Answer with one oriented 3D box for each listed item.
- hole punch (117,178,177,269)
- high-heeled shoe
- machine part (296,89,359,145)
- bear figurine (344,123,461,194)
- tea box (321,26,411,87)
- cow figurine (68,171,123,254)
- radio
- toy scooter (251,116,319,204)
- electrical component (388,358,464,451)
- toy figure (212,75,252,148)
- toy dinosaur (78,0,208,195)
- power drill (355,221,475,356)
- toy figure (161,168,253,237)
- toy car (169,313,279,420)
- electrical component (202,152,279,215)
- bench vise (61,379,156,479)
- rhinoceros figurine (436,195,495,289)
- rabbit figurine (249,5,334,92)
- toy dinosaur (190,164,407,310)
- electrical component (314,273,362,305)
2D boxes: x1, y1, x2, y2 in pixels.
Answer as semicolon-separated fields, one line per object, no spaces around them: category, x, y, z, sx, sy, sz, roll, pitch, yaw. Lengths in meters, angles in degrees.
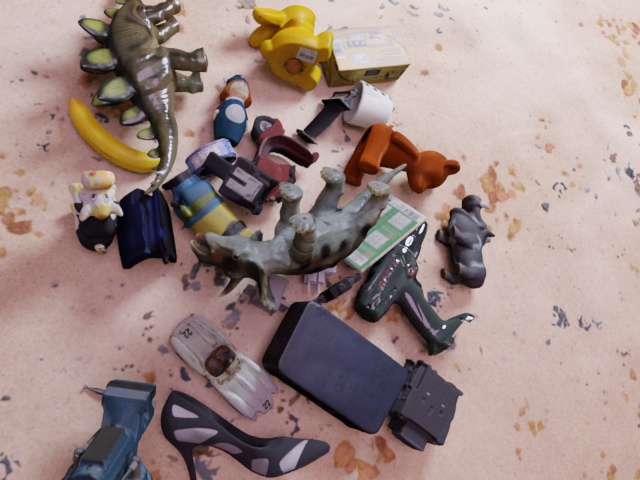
hole punch;-0.283;-0.017;0.859;0.092;0.115;0.142;-6;76;-12
high-heeled shoe;-0.115;0.286;0.830;0.249;0.086;0.145;-8;89;-7
machine part;0.012;-0.243;1.049;0.139;0.084;0.039;-50;126;-15
bear figurine;0.160;-0.136;1.042;0.196;0.120;0.132;30;71;-14
tea box;0.090;-0.380;1.112;0.170;0.068;0.098;-10;79;-22
cow figurine;-0.339;-0.038;0.813;0.068;0.167;0.098;-6;75;-26
radio;0.026;0.213;0.896;0.229;0.073;0.131;38;67;-16
toy scooter;-0.074;-0.137;0.983;0.135;0.075;0.184;17;66;-11
electrical component;0.177;0.293;0.940;0.115;0.058;0.134;38;65;-18
toy figure;-0.158;-0.246;0.997;0.064;0.058;0.154;34;58;-50
toy dinosaur;-0.296;-0.283;0.913;0.198;0.105;0.471;-17;64;-20
power drill;0.189;0.094;1.003;0.207;0.086;0.232;48;66;-5
toy figure;-0.185;-0.036;0.900;0.082;0.089;0.180;-39;100;-19
toy car;-0.154;0.204;0.865;0.201;0.056;0.073;43;66;-2
electrical component;-0.136;-0.100;0.898;0.119;0.048;0.074;30;95;2
bench vise;-0.286;0.324;0.743;0.129;0.224;0.240;5;103;-12
rhinoceros figurine;0.297;0.001;1.069;0.112;0.073;0.190;8;72;-15
rabbit figurine;-0.058;-0.396;1.060;0.162;0.121;0.173;10;57;-6
toy dinosaur;-0.001;-0.007;0.887;0.405;0.192;0.131;-17;52;-38
electrical component;0.029;0.090;0.956;0.094;0.063;0.021;-30;87;-23
